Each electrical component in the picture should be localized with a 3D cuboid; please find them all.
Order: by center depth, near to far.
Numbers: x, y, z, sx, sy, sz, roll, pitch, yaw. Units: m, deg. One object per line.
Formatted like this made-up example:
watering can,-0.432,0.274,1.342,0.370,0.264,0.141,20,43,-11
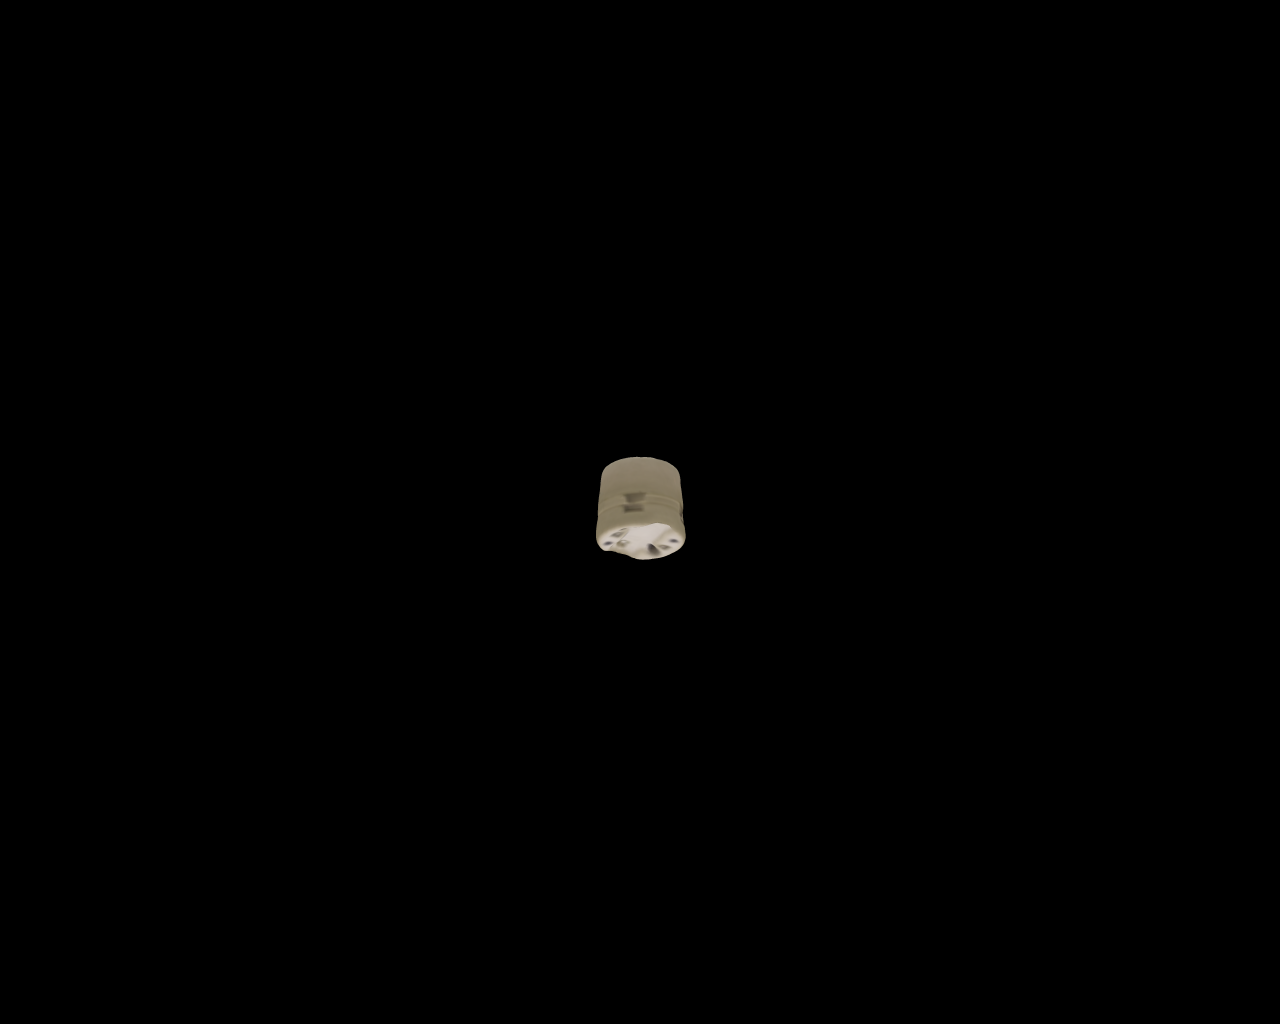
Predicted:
electrical component,0.001,-0.003,0.650,0.055,0.047,0.055,0,-24,0
